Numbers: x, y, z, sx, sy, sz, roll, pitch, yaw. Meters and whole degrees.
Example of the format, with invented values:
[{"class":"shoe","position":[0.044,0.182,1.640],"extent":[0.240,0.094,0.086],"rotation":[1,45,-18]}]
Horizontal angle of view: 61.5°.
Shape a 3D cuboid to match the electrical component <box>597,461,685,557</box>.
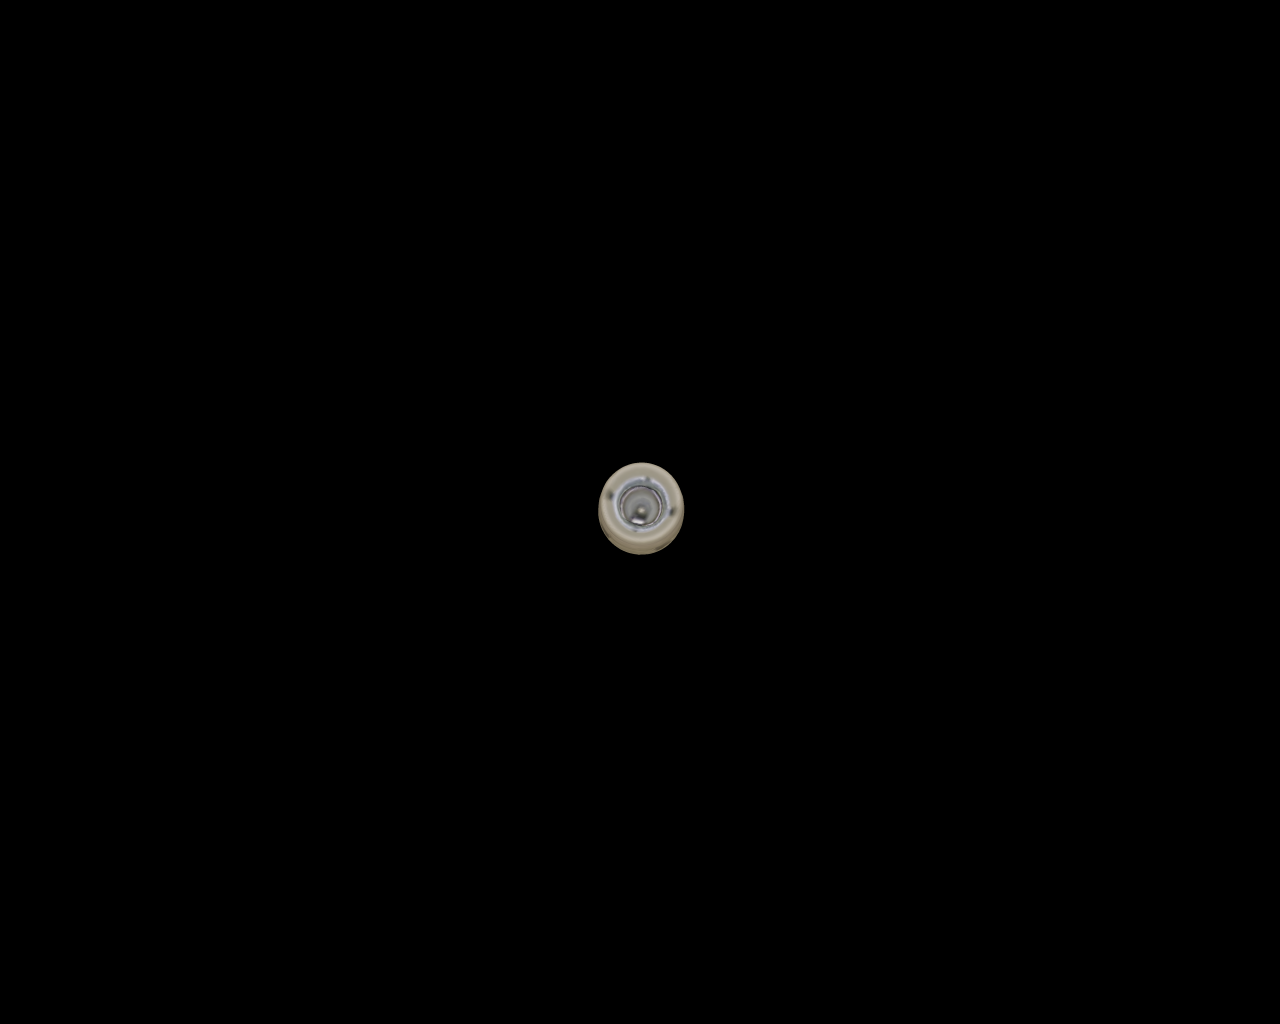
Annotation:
[{"class":"electrical component","position":[0.001,-0.003,0.650],"extent":[0.055,0.055,0.047],"rotation":[0,-8,0]}]
